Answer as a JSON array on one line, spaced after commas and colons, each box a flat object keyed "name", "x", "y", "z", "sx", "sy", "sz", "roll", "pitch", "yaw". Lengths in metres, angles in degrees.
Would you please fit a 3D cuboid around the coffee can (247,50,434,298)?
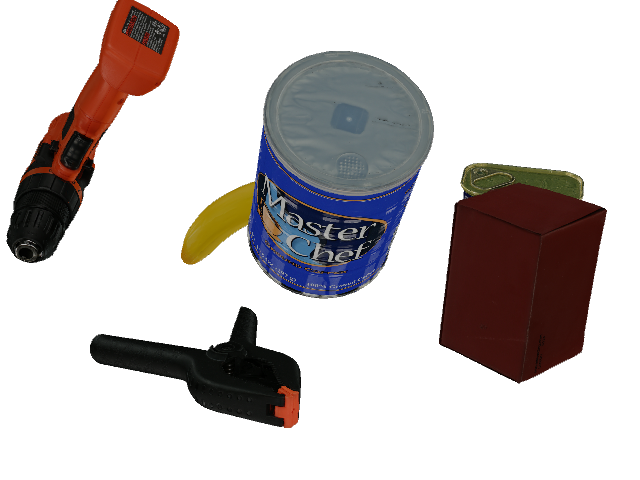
[{"name": "coffee can", "x": 0.008, "y": -0.039, "z": 0.692, "sx": 0.102, "sy": 0.103, "sz": 0.140, "roll": 0, "pitch": -29, "yaw": -8}]

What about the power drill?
[{"name": "power drill", "x": -0.187, "y": -0.090, "z": 0.858, "sx": 0.057, "sy": 0.188, "sz": 0.184, "roll": 28, "pitch": 33, "yaw": -21}]

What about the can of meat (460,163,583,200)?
[{"name": "can of meat", "x": 0.170, "y": -0.014, "z": 0.921, "sx": 0.102, "sy": 0.084, "sz": 0.057, "roll": 7, "pitch": 32, "yaw": 11}]

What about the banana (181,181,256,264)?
[{"name": "banana", "x": -0.066, "y": -0.024, "z": 1.060, "sx": 0.198, "sy": 0.069, "sz": 0.037, "roll": -14, "pitch": 21, "yaw": 23}]

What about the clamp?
[{"name": "clamp", "x": -0.074, "y": 0.103, "z": 0.907, "sx": 0.164, "sy": 0.036, "sz": 0.210, "roll": -14, "pitch": 22, "yaw": -40}]

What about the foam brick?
[{"name": "foam brick", "x": 0.095, "y": 0.018, "z": 0.508, "sx": 0.052, "sy": 0.078, "sz": 0.051, "roll": -17, "pitch": 31, "yaw": -40}]
